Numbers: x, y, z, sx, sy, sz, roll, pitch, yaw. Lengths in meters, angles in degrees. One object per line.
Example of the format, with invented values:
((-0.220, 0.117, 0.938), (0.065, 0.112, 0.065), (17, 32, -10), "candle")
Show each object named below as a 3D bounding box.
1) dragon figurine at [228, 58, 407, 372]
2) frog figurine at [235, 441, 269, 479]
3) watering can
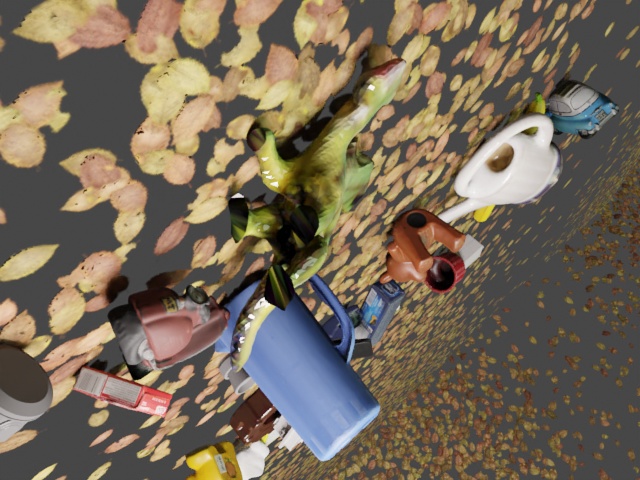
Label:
((0.002, -0.032, 0.637), (0.123, 0.401, 0.246), (35, 35, 21), "dragon figurine")
((-0.194, 0.515, 1.154), (0.123, 0.161, 0.135), (21, -11, 32), "frog figurine")
((0.346, -0.112, 1.039), (0.224, 0.106, 0.341), (4, -44, -37), "watering can")
